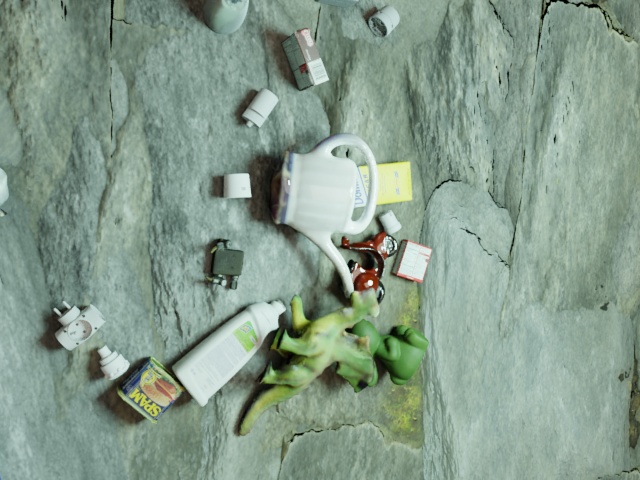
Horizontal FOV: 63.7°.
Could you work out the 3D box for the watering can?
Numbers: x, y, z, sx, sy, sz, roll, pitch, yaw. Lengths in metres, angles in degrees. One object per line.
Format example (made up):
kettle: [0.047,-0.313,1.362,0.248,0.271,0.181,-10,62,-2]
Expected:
watering can: [0.003,-0.054,1.075,0.224,0.104,0.346,7,96,-7]

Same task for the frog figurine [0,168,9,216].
frog figurine: [-0.584,-0.111,0.836,0.137,0.124,0.157,5,105,-4]

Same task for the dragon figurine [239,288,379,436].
dragon figurine: [0.004,0.267,1.093,0.242,0.124,0.406,21,103,-11]
